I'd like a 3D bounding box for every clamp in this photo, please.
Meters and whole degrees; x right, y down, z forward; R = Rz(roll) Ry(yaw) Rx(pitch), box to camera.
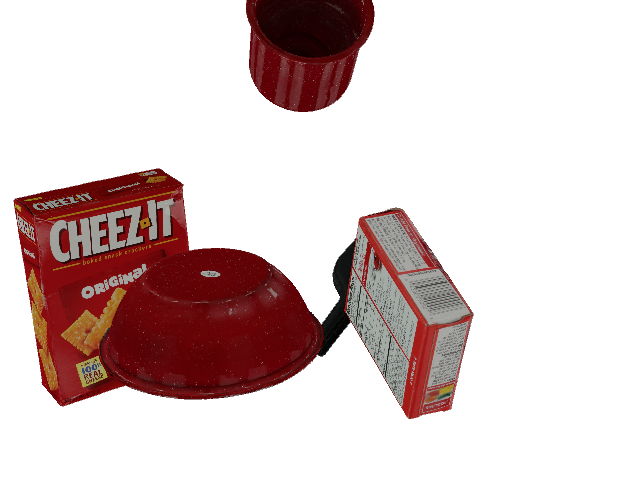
[{"bbox_3d":[0.062,0.059,1.151,0.120,0.171,0.039,7,-41,6],"label":"clamp"}]

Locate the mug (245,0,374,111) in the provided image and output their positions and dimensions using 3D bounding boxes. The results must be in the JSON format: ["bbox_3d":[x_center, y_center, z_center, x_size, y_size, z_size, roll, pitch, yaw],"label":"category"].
[{"bbox_3d":[-0.004,-0.158,0.806,0.093,0.117,0.081,39,-23,11],"label":"mug"}]

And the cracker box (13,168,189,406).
[{"bbox_3d":[-0.219,0.048,1.121,0.163,0.214,0.072,-15,26,-30],"label":"cracker box"}]

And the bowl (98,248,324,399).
[{"bbox_3d":[-0.078,0.048,0.757,0.162,0.055,0.162,-1,23,0],"label":"bowl"}]

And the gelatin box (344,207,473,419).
[{"bbox_3d":[0.046,0.038,0.573,0.030,0.073,0.089,-11,44,-19],"label":"gelatin box"}]
